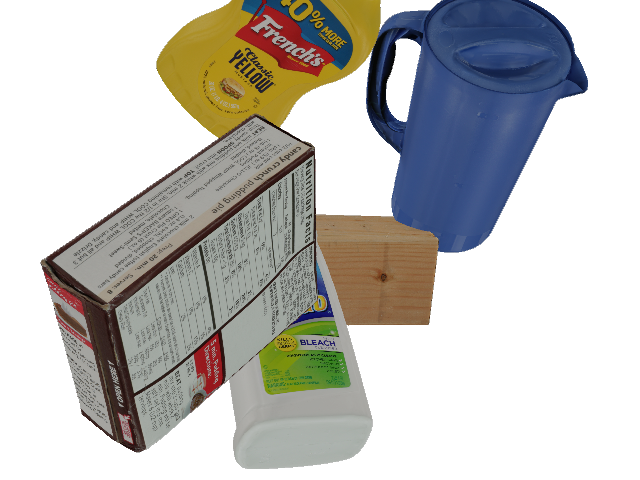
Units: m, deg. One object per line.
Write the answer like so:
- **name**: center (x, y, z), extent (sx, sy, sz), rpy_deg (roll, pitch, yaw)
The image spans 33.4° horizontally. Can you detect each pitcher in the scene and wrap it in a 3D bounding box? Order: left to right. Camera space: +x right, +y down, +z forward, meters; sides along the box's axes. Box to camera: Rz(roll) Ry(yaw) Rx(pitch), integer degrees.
- **pitcher**: center (0.129, -0.104, 0.998), extent (0.144, 0.149, 0.243), rpy_deg (-18, -34, -22)

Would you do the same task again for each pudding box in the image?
- **pudding box**: center (-0.049, 0.016, 0.420), extent (0.039, 0.090, 0.113), rpy_deg (28, 51, 28)

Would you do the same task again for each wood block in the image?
- **wood block**: center (-0.001, 0.028, 1.037), extent (0.206, 0.091, 0.090), rpy_deg (2, 16, -13)

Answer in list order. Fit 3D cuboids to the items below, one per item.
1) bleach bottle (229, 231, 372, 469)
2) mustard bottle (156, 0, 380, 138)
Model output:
- **bleach bottle**: center (-0.037, 0.051, 0.828), extent (0.102, 0.251, 0.068), rpy_deg (-1, -42, -19)
- **mustard bottle**: center (-0.017, -0.143, 0.715), extent (0.192, 0.096, 0.058), rpy_deg (-33, 22, 35)
